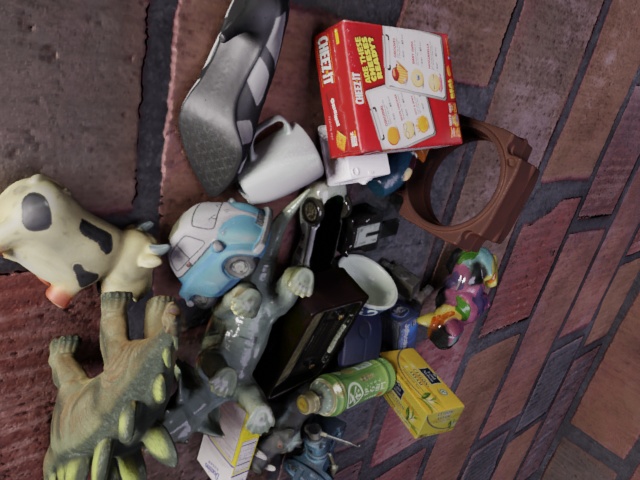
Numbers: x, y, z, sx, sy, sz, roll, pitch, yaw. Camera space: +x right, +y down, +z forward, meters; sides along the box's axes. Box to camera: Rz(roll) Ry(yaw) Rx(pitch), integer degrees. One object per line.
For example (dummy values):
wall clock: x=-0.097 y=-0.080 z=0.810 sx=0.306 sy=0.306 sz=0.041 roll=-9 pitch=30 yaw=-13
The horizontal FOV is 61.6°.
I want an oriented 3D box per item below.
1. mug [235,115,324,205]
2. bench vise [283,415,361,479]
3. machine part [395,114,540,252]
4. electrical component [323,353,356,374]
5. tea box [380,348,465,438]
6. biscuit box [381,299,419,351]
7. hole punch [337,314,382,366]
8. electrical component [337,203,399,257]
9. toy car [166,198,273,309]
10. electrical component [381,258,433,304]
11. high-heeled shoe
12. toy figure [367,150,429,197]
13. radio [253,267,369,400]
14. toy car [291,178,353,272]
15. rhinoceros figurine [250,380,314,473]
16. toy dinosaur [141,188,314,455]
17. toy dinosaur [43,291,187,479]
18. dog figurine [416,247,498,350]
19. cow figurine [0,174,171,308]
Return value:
mug: x=-0.062 y=-0.100 z=0.695 sx=0.107 sy=0.081 sz=0.109 roll=-35 pitch=142 yaw=-11
bench vise: x=-0.027 y=0.467 z=1.062 sx=0.240 sy=0.129 sz=0.223 roll=-51 pitch=163 yaw=-34
machine part: x=0.237 y=-0.097 z=0.897 sx=0.087 sy=0.201 sz=0.201 roll=17 pitch=103 yaw=-46
electrical component: x=0.044 y=0.267 z=1.063 sx=0.134 sy=0.058 sz=0.114 roll=-23 pitch=132 yaw=-33
tea box: x=0.183 y=0.290 z=1.039 sx=0.098 sy=0.170 sz=0.068 roll=-1 pitch=120 yaw=-32
biscuit box: x=0.163 y=0.226 z=1.148 sx=0.059 sy=0.063 sz=0.202 roll=-27 pitch=132 yaw=-32
hole punch: x=0.059 y=0.163 z=0.987 sx=0.142 sy=0.092 sz=0.115 roll=1 pitch=112 yaw=-41
electrical component: x=0.077 y=-0.022 z=0.908 sx=0.119 sy=0.048 sz=0.074 roll=-19 pitch=128 yaw=-36
toy car: x=-0.137 y=0.006 z=0.675 sx=0.103 sy=0.109 sz=0.161 roll=39 pitch=122 yaw=-21
electrical component: x=0.165 y=0.077 z=1.028 sx=0.045 sy=0.102 sz=0.078 roll=-42 pitch=148 yaw=-22
high-heeled shoe: x=-0.094 y=-0.177 z=0.642 sx=0.145 sy=0.086 sz=0.248 roll=-59 pitch=172 yaw=-47
toy figure: x=0.137 y=-0.137 z=0.880 sx=0.154 sy=0.064 sz=0.057 roll=-47 pitch=173 yaw=-16
radio: x=-0.023 y=0.150 z=0.860 sx=0.131 sy=0.073 sz=0.229 roll=-12 pitch=142 yaw=-41
toy car: x=-0.002 y=-0.003 z=0.838 sx=0.073 sy=0.056 sz=0.201 roll=-15 pitch=128 yaw=-39
rhinoceros figurine: x=-0.064 y=0.322 z=0.952 sx=0.190 sy=0.112 sz=0.073 roll=-43 pitch=141 yaw=-27
toy dinosaur: x=-0.116 y=0.122 z=0.750 sx=0.131 sy=0.192 sz=0.404 roll=31 pitch=77 yaw=-30
toy dinosaur: x=-0.254 y=0.203 z=0.617 sx=0.105 sy=0.199 sz=0.471 roll=9 pitch=142 yaw=-36
dog figurine: x=0.285 y=0.122 z=1.120 sx=0.219 sy=0.109 sz=0.191 roll=-28 pitch=130 yaw=-52
cow figurine: x=-0.252 y=0.005 z=0.578 sx=0.127 sy=0.086 sz=0.194 roll=-42 pitch=138 yaw=-6
